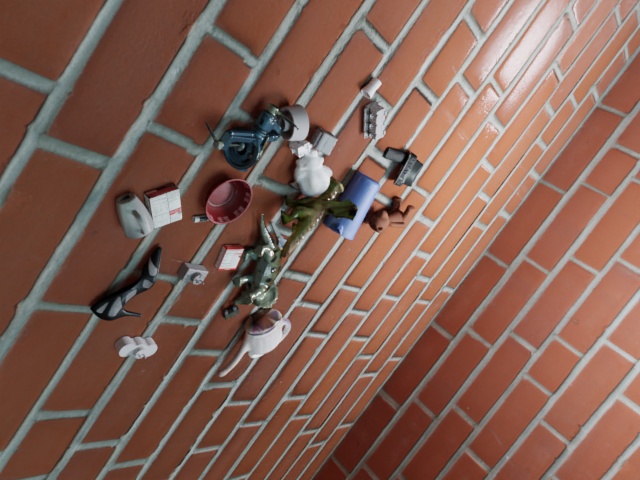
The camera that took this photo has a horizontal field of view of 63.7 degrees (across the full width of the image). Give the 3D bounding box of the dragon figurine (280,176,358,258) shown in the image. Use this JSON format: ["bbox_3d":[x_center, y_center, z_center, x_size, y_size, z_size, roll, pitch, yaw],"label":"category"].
[{"bbox_3d":[0.005,-0.086,1.711,0.242,0.420,0.119,-11,127,12],"label":"dragon figurine"}]

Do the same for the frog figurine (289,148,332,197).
[{"bbox_3d":[-0.022,-0.225,1.702,0.137,0.125,0.156,-2,139,-23],"label":"frog figurine"}]

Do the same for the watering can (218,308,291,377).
[{"bbox_3d":[-0.257,0.399,2.044,0.351,0.105,0.219,-28,139,-29],"label":"watering can"}]
